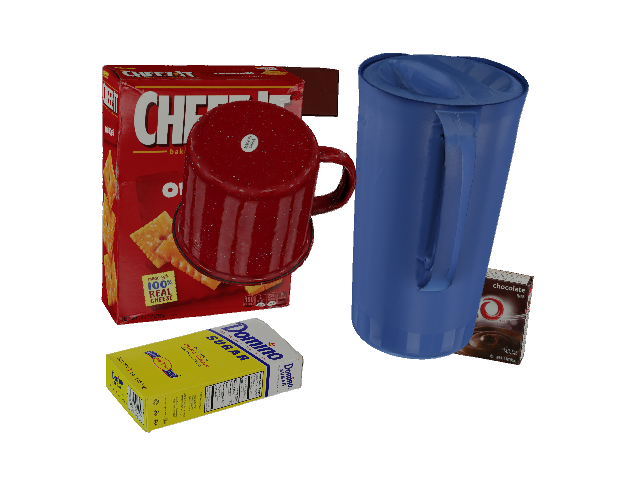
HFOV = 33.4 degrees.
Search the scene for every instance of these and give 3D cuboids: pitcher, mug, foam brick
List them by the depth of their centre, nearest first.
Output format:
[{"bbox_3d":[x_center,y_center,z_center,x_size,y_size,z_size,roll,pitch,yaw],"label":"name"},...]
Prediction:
[{"bbox_3d":[-0.033,-0.033,0.668,0.117,0.093,0.081,-5,-38,-14],"label":"mug"},{"bbox_3d":[0.088,-0.022,0.874,0.145,0.243,0.148,24,33,34],"label":"pitcher"},{"bbox_3d":[-0.024,-0.161,1.153,0.078,0.051,0.053,-1,11,-18],"label":"foam brick"}]

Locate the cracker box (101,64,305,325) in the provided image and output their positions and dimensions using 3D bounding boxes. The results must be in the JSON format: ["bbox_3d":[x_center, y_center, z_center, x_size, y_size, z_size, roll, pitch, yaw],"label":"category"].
[{"bbox_3d":[-0.104,-0.041,0.929,0.164,0.214,0.072,-4,20,-23],"label":"cracker box"}]

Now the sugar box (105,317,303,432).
[{"bbox_3d":[-0.115,0.130,1.066,0.175,0.048,0.093,-15,32,-31],"label":"sugar box"}]

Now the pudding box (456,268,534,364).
[{"bbox_3d":[0.160,0.073,1.109,0.113,0.090,0.039,8,21,15],"label":"pudding box"}]
